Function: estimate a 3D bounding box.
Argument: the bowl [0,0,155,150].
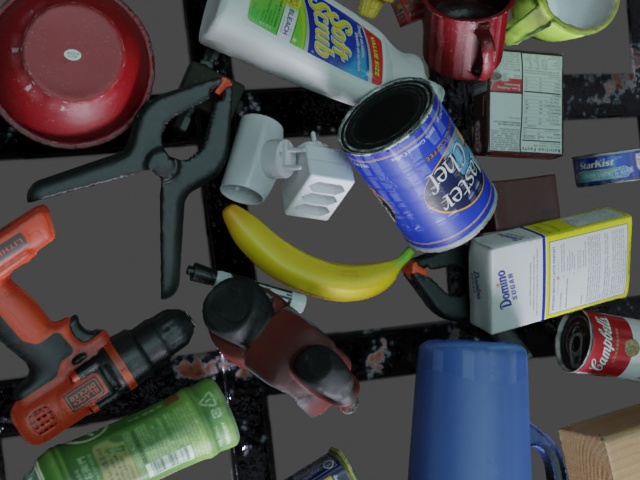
[{"bbox_3d":[-0.227,-0.166,0.977,0.162,0.055,0.162,1,87,-17],"label":"bowl"}]

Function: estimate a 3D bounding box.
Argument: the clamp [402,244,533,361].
[{"bbox_3d":[0.163,0.060,1.099,0.171,0.039,0.120,7,81,-18],"label":"clamp"}]

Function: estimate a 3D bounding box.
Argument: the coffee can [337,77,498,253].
[{"bbox_3d":[0.095,-0.071,1.024,0.102,0.103,0.140,-48,125,-14],"label":"coffee can"}]

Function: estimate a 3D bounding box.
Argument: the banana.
[{"bbox_3d":[-0.007,0.020,1.047,0.197,0.037,0.069,14,81,-15],"label":"banana"}]

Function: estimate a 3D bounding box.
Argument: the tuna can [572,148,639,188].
[{"bbox_3d":[0.311,-0.077,1.126,0.086,0.086,0.034,-9,92,-18],"label":"tuna can"}]

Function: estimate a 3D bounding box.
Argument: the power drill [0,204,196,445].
[{"bbox_3d":[-0.228,0.065,0.957,0.184,0.057,0.187,-34,102,-15],"label":"power drill"}]

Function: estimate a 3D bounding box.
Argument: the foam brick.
[{"bbox_3d":[0.202,-0.037,1.108,0.078,0.051,0.053,-7,90,-18],"label":"foam brick"}]

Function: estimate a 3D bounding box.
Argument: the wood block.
[{"bbox_3d":[0.372,0.219,1.128,0.205,0.091,0.090,-13,91,-17],"label":"wood block"}]

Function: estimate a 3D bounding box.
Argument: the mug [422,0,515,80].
[{"bbox_3d":[0.147,-0.205,1.049,0.093,0.081,0.117,-14,51,-9],"label":"mug"}]

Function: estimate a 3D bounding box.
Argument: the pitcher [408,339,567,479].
[{"bbox_3d":[0.157,0.221,1.045,0.149,0.145,0.243,14,77,-59],"label":"pitcher"}]

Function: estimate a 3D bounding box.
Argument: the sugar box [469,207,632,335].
[{"bbox_3d":[0.233,0.029,1.077,0.176,0.048,0.093,-11,110,-23],"label":"sugar box"}]

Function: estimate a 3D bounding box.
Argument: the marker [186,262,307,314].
[{"bbox_3d":[-0.072,0.046,1.034,0.121,0.020,0.020,18,82,-16],"label":"marker"}]

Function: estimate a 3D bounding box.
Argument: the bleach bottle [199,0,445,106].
[{"bbox_3d":[0.011,-0.192,1.049,0.250,0.068,0.102,20,66,-20],"label":"bleach bottle"}]

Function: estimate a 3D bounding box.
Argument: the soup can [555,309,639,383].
[{"bbox_3d":[0.310,0.113,1.126,0.102,0.069,0.068,10,84,-18],"label":"soup can"}]

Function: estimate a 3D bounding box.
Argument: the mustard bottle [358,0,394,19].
[{"bbox_3d":[0.077,-0.306,1.022,0.096,0.058,0.192,11,107,-29],"label":"mustard bottle"}]

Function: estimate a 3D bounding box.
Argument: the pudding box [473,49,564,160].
[{"bbox_3d":[0.209,-0.142,1.123,0.090,0.039,0.113,2,89,-18],"label":"pudding box"}]

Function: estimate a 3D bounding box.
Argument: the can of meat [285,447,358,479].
[{"bbox_3d":[0.004,0.266,1.028,0.083,0.057,0.102,-29,96,-15],"label":"can of meat"}]

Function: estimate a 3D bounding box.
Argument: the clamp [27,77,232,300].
[{"bbox_3d":[-0.144,-0.060,0.998,0.164,0.036,0.210,45,86,-13],"label":"clamp"}]

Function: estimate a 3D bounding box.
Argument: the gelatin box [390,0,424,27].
[{"bbox_3d":[0.111,-0.270,1.102,0.089,0.030,0.073,-23,95,-17],"label":"gelatin box"}]
